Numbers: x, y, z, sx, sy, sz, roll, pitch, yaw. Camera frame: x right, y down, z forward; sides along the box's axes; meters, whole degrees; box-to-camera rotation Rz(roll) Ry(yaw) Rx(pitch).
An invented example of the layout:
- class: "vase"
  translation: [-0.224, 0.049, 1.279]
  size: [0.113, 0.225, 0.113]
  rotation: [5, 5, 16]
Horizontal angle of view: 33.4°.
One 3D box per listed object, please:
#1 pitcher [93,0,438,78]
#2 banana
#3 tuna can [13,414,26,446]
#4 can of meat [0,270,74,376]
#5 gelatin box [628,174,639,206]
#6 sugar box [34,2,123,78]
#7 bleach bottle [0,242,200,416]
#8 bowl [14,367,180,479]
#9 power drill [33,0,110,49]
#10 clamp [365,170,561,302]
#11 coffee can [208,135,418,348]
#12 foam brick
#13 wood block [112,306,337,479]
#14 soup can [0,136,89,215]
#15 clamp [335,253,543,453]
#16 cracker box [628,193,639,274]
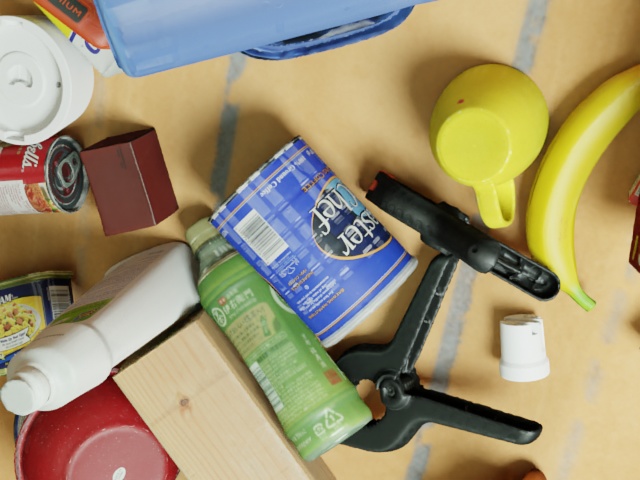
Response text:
- class: "pitcher"
  translation: [-0.036, -0.191, 0.745]
  size: [0.242, 0.145, 0.149]
  rotation: [-19, 104, -5]
- class: "banana"
  translation: [0.199, -0.044, 0.815]
  size: [0.069, 0.037, 0.198]
  rotation: [11, 112, 1]
- class: "tuna can"
  translation: [-0.251, 0.167, 1.003]
  size: [0.034, 0.086, 0.086]
  rotation: [8, 110, 17]
- class: "can of meat"
  translation: [-0.272, 0.079, 0.982]
  size: [0.102, 0.057, 0.084]
  rotation: [-13, 82, 21]
- class: "gelatin box"
  translation: [0.281, -0.052, 0.786]
  size: [0.073, 0.030, 0.089]
  rotation: [27, 111, 8]
- class: "sugar box"
  translation: [-0.201, -0.229, 0.877]
  size: [0.093, 0.048, 0.176]
  rotation: [-43, 90, 23]
- class: "bleach bottle"
  translation: [-0.181, 0.075, 0.858]
  size: [0.103, 0.250, 0.068]
  rotation: [-23, 99, 23]
- class: "bowl"
  translation: [-0.189, 0.199, 0.960]
  size: [0.161, 0.055, 0.162]
  rotation: [-7, 106, -24]
- class: "power drill"
  translation: [-0.156, -0.254, 0.800]
  size: [0.184, 0.057, 0.188]
  rotation: [39, 106, -7]
- class: "clamp"
  translation: [0.095, -0.009, 0.811]
  size: [0.172, 0.120, 0.039]
  rotation: [30, 89, 29]
- class: "coffee can"
  translation: [-0.006, 0.001, 0.858]
  size: [0.140, 0.102, 0.103]
  rotation: [47, 115, -1]
- class: "foam brick"
  translation: [-0.163, -0.050, 0.921]
  size: [0.053, 0.051, 0.078]
  rotation: [-9, 105, 19]
- class: "wood block"
  translation: [-0.077, 0.169, 0.932]
  size: [0.091, 0.090, 0.206]
  rotation: [-34, 95, 5]
- class: "soup can"
  translation: [-0.265, -0.055, 0.944]
  size: [0.102, 0.068, 0.068]
  rotation: [-2, 107, 19]
- class: "clamp"
  translation: [0.076, 0.129, 0.893]
  size: [0.210, 0.036, 0.164]
  rotation: [-39, 74, 31]
- class: "cracker box"
  translation: [0.334, -0.042, 0.721]
  size: [0.213, 0.072, 0.164]
  rotation: [6, 104, 3]
